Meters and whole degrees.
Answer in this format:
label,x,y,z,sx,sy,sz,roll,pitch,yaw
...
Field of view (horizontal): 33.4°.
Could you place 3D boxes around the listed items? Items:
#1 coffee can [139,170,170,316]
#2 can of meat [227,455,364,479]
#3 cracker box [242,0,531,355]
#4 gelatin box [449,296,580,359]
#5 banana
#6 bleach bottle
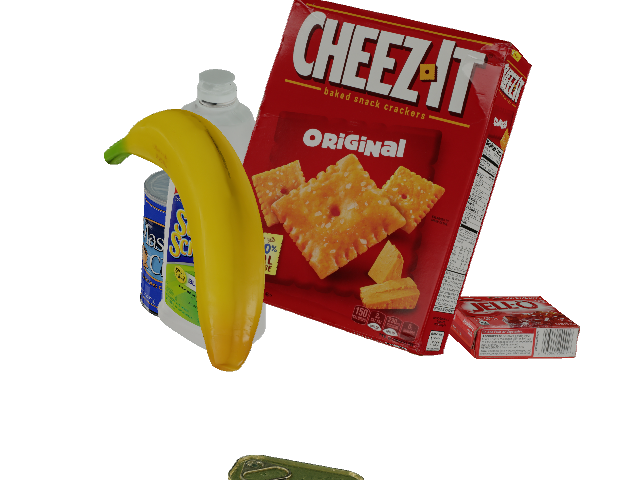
label,x,y,z,sx,sy,sz,roll,pitch,yaw
coffee can,-0.144,0.004,1.168,0.103,0.140,0.103,5,26,-3
can of meat,-0.022,0.219,0.813,0.102,0.084,0.057,8,14,10
cracker box,0.032,-0.046,0.738,0.164,0.214,0.072,17,2,22
gelatin box,0.151,0.068,0.856,0.089,0.030,0.073,1,16,-14
banana,-0.064,-0.018,0.566,0.037,0.070,0.198,12,29,-35
bleach bottle,-0.092,-0.027,0.900,0.103,0.251,0.067,28,41,32
